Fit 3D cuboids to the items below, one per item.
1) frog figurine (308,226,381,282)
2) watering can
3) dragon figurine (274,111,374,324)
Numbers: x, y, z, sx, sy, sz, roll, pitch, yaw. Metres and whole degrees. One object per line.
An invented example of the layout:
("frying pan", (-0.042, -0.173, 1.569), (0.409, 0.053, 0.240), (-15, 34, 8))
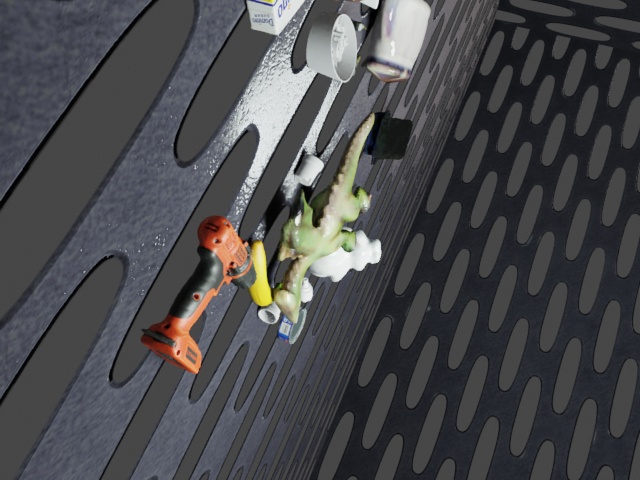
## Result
("frog figurine", (0.048, 0.032, 1.130), (0.124, 0.160, 0.135), (-38, 145, -59))
("watering can", (0.180, -0.445, 1.104), (0.350, 0.104, 0.222), (-26, 134, -68))
("dragon figurine", (0.003, -0.047, 0.938), (0.244, 0.122, 0.407), (-20, 128, -73))
